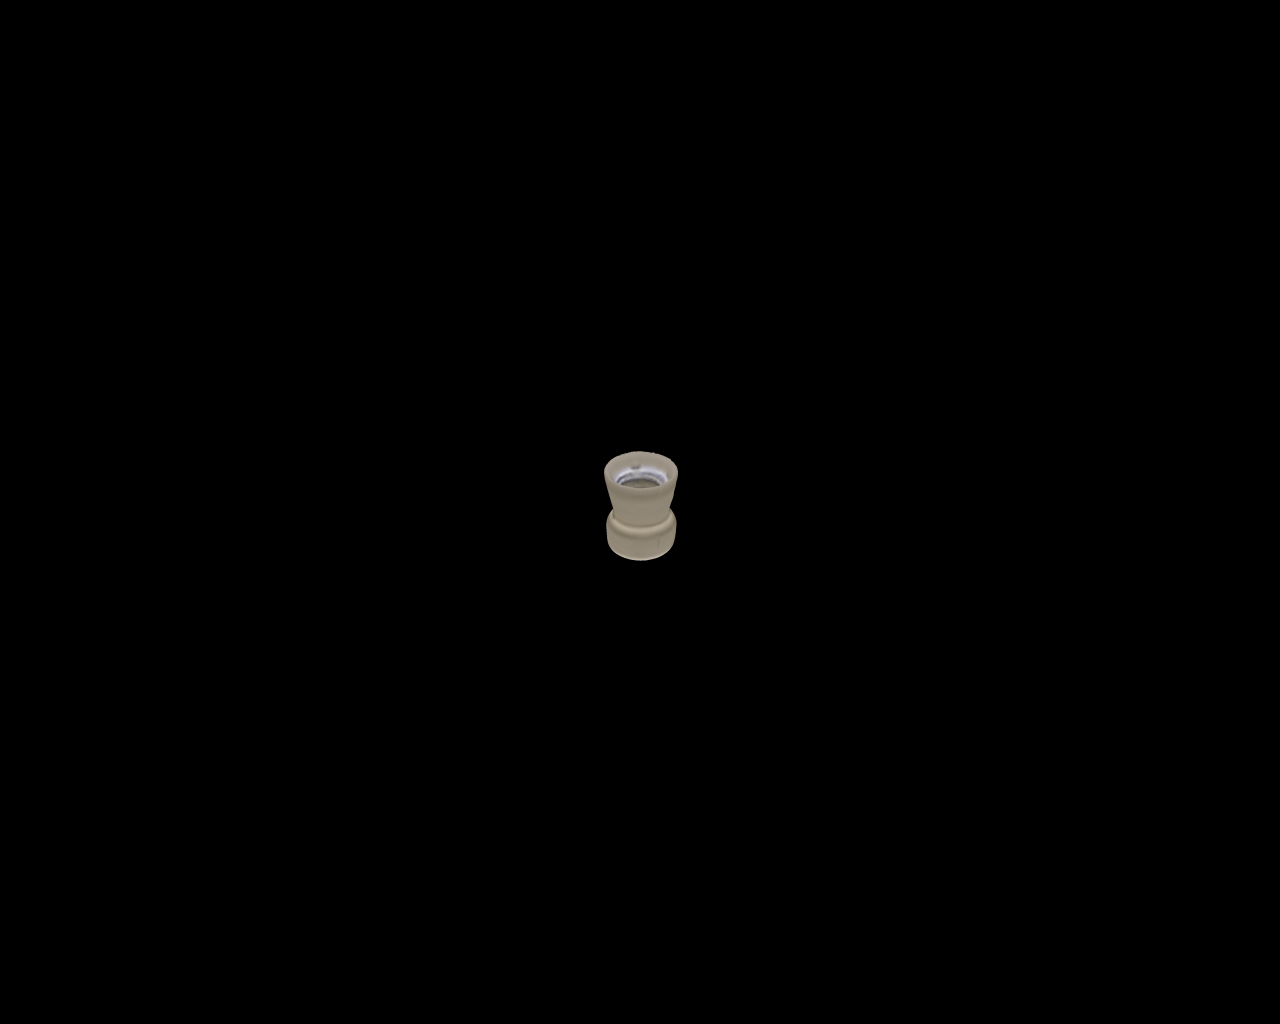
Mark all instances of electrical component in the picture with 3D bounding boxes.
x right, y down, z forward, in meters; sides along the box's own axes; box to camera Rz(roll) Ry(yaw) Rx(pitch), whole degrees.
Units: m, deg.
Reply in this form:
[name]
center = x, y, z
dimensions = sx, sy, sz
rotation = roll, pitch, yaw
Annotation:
[electrical component]
center = 0.001, -0.003, 0.650
dimensions = 0.045, 0.055, 0.045
rotation = 0, 33, 0
